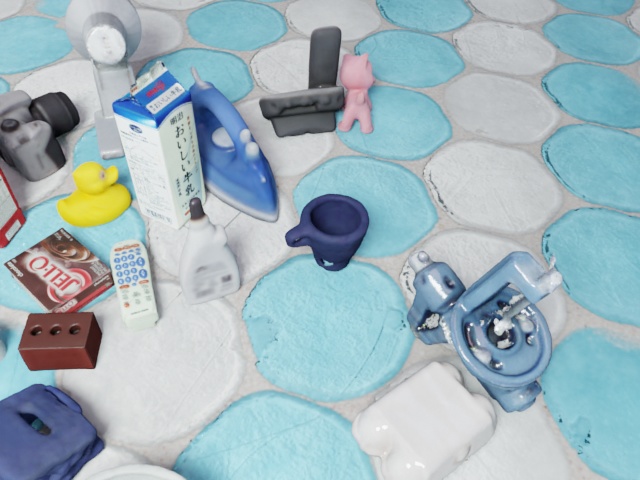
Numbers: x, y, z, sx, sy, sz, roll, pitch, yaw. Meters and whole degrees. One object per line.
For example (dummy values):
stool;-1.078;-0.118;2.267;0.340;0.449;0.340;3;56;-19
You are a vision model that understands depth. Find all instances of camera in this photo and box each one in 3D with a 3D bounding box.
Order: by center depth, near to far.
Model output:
camera;-0.457;-0.188;0.923;0.142;0.101;0.137;36;56;26

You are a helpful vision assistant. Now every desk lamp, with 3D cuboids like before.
desk lamp;-0.335;-0.278;0.935;0.118;0.214;0.203;-14;50;-14

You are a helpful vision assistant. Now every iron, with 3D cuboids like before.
iron;-0.137;-0.153;0.881;0.119;0.141;0.257;-27;55;-24

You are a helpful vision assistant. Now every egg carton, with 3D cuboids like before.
egg carton;0.116;0.203;0.626;0.150;0.069;0.107;-29;56;-26

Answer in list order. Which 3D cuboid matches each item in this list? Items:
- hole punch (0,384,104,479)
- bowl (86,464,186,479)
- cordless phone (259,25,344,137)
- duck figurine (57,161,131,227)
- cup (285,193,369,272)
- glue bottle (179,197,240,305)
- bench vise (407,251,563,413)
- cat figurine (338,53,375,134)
hole punch;-0.295;0.201;0.590;0.108;0.091;0.101;28;53;21
bowl;-0.174;0.299;0.521;0.167;0.075;0.167;2;48;-2
cordless phone;-0.030;-0.275;0.967;0.148;0.185;0.094;-13;50;-14
duck figurine;-0.335;-0.073;0.837;0.105;0.086;0.077;-26;54;-24
cup;0.007;0.003;0.782;0.118;0.095;0.091;-21;52;-20
glue bottle;-0.143;0.011;0.713;0.078;0.173;0.037;-16;51;-16
bench vise;0.174;0.076;0.641;0.207;0.220;0.122;30;53;22
cat figurine;0.066;-0.271;1.015;0.067;0.118;0.127;1;48;-2
